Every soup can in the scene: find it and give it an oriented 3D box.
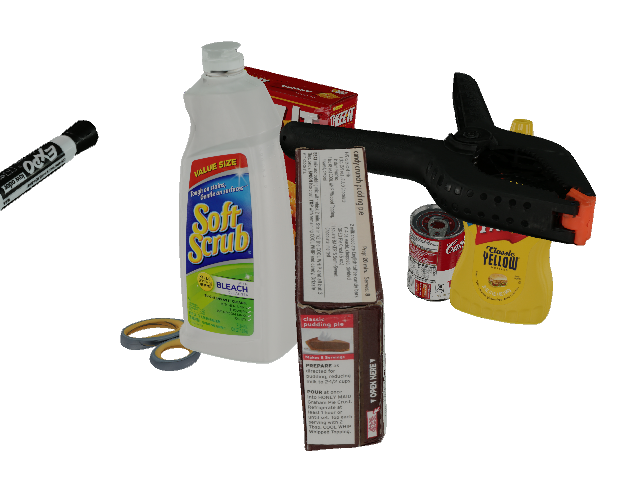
[{"bbox_3d":[0.140,0.016,1.306,0.068,0.102,0.068,0,37,0],"label":"soup can"}]

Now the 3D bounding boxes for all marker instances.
[{"bbox_3d":[-0.174,-0.045,0.654,0.020,0.020,0.121,0,28,26],"label":"marker"}]

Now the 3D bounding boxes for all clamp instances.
[{"bbox_3d":[0.083,-0.050,0.674,0.164,0.036,0.210,-17,34,-23],"label":"clamp"}]

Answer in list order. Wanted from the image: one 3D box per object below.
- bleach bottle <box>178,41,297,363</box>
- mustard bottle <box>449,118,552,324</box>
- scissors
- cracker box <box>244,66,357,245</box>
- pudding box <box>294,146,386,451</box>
[{"bbox_3d":[-0.073,-0.030,0.839,0.103,0.251,0.068,9,27,28],"label":"bleach bottle"},{"bbox_3d":[0.180,-0.020,1.012,0.096,0.192,0.058,11,20,20],"label":"mustard bottle"},{"bbox_3d":[-0.112,0.100,1.148,0.201,0.016,0.096,-7,31,-24],"label":"scissors"},{"bbox_3d":[-0.054,-0.077,1.219,0.164,0.214,0.072,17,26,24],"label":"cracker box"},{"bbox_3d":[0.007,0.024,0.487,0.039,0.090,0.113,-4,39,-1],"label":"pudding box"}]
